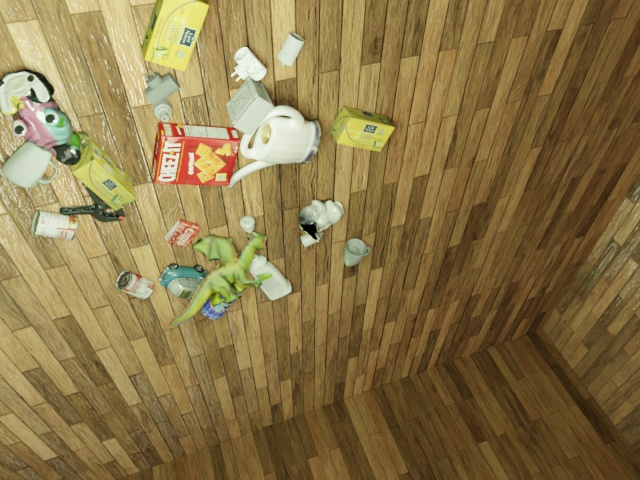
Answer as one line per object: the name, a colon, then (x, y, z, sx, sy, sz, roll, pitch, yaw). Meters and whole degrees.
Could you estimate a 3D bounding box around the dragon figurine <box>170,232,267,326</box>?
dragon figurine: (-0.346, 0.099, 1.720, 0.413, 0.122, 0.241, -26, 101, -20)

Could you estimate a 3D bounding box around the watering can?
watering can: (-0.132, -0.259, 1.484, 0.224, 0.106, 0.341, 0, 149, -31)

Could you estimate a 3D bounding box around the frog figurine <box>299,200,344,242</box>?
frog figurine: (0.005, -0.089, 1.771, 0.162, 0.123, 0.134, -52, 140, -26)
